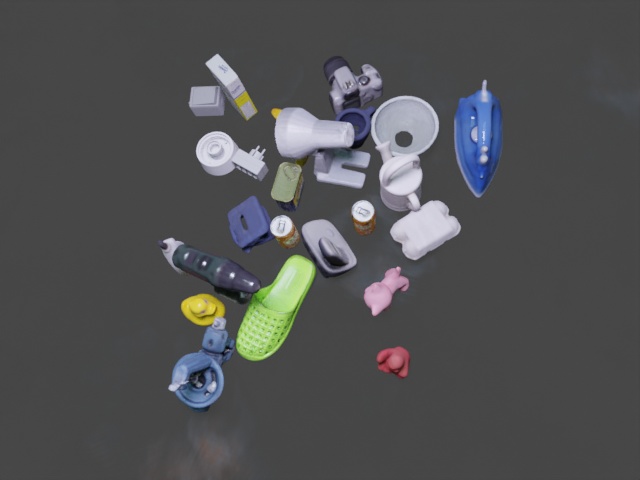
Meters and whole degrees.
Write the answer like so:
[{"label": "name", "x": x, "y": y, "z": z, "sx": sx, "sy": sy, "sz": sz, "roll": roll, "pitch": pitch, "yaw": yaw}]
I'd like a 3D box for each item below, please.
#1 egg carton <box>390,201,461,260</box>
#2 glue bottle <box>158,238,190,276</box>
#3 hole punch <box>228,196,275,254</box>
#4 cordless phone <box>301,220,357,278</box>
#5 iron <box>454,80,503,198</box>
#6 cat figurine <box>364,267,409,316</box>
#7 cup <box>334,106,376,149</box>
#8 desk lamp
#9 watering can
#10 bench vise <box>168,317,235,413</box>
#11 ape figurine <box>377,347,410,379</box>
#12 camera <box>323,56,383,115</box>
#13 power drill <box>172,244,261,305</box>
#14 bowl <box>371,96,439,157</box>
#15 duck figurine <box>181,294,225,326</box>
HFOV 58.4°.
[{"label": "egg carton", "x": 0.248, "y": -0.025, "z": 1.353, "sx": 0.150, "sy": 0.069, "sz": 0.107, "roll": -32, "pitch": 72, "yaw": -3}, {"label": "glue bottle", "x": -0.346, "y": 0.030, "z": 1.358, "sx": 0.037, "sy": 0.173, "sz": 0.078, "roll": -21, "pitch": 71, "yaw": 1}, {"label": "hole punch", "x": -0.173, "y": -0.037, "z": 1.399, "sx": 0.101, "sy": 0.091, "sz": 0.108, "roll": -24, "pitch": 71, "yaw": 0}, {"label": "cordless phone", "x": 0.012, "y": 0.005, "z": 1.313, "sx": 0.094, "sy": 0.185, "sz": 0.147, "roll": -35, "pitch": 72, "yaw": -4}, {"label": "iron", "x": 0.385, "y": -0.244, "z": 1.364, "sx": 0.118, "sy": 0.141, "sz": 0.258, "roll": 1, "pitch": 73, "yaw": 8}, {"label": "cat figurine", "x": 0.145, "y": 0.113, "z": 1.298, "sx": 0.067, "sy": 0.118, "sz": 0.128, "roll": 37, "pitch": 81, "yaw": 16}, {"label": "cup", "x": 0.094, "y": -0.279, "z": 1.437, "sx": 0.118, "sy": 0.095, "sz": 0.091, "roll": -41, "pitch": 72, "yaw": -6}, {"label": "desk lamp", "x": 0.010, "y": -0.225, "z": 1.369, "sx": 0.203, "sy": 0.214, "sz": 0.118, "roll": 11, "pitch": 75, "yaw": 11}, {"label": "watering can", "x": 0.183, "y": -0.150, "z": 1.334, "sx": 0.172, "sy": 0.194, "sz": 0.101, "roll": 40, "pitch": 82, "yaw": 17}, {"label": "bench vise", "x": -0.270, "y": 0.268, "z": 1.250, "sx": 0.121, "sy": 0.220, "sz": 0.207, "roll": -2, "pitch": 73, "yaw": 7}, {"label": "ape figurine", "x": 0.166, "y": 0.269, "z": 1.261, "sx": 0.076, "sy": 0.092, "sz": 0.077, "roll": -34, "pitch": 72, "yaw": -4}, {"label": "camera", "x": 0.075, "y": -0.418, "z": 1.479, "sx": 0.143, "sy": 0.101, "sz": 0.136, "roll": -25, "pitch": 72, "yaw": 0}, {"label": "power drill", "x": -0.215, "y": 0.084, "z": 1.306, "sx": 0.229, "sy": 0.208, "sz": 0.076, "roll": 21, "pitch": 77, "yaw": 13}, {"label": "bowl", "x": 0.211, "y": -0.270, "z": 1.430, "sx": 0.167, "sy": 0.075, "sz": 0.167, "roll": -2, "pitch": 73, "yaw": 7}, {"label": "duck figurine", "x": -0.284, "y": 0.160, "z": 1.356, "sx": 0.104, "sy": 0.086, "sz": 0.077, "roll": 9, "pitch": 74, "yaw": 10}]
